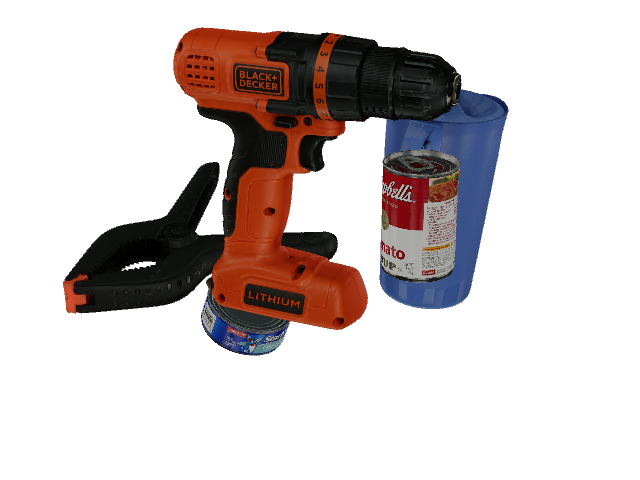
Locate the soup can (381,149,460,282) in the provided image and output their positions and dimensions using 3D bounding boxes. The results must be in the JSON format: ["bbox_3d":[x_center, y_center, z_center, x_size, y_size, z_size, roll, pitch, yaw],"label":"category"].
[{"bbox_3d":[0.088,-0.022,0.947,0.068,0.102,0.068,0,23,0],"label":"soup can"}]

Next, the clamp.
[{"bbox_3d":[-0.115,0.000,0.850,0.209,0.036,0.165,-21,39,-30],"label":"clamp"}]

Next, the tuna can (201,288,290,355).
[{"bbox_3d":[-0.072,0.072,1.037,0.086,0.034,0.086,15,33,-10],"label":"tuna can"}]

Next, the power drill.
[{"bbox_3d":[-0.005,-0.040,0.683,0.185,0.188,0.057,11,23,22],"label":"power drill"}]

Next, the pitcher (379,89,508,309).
[{"bbox_3d":[0.125,-0.045,1.204,0.149,0.243,0.145,-6,27,-19],"label":"pitcher"}]
